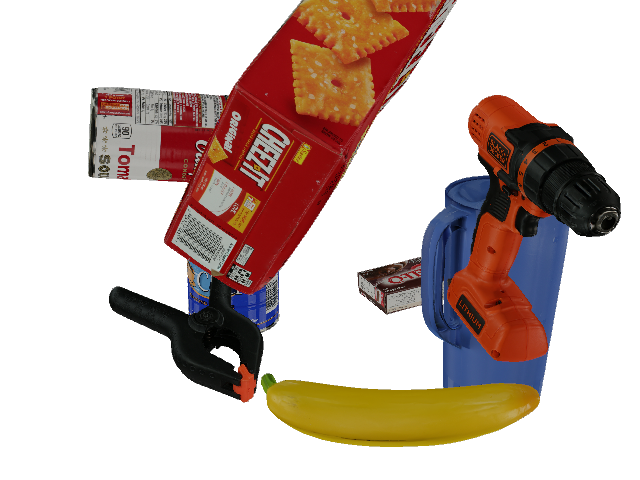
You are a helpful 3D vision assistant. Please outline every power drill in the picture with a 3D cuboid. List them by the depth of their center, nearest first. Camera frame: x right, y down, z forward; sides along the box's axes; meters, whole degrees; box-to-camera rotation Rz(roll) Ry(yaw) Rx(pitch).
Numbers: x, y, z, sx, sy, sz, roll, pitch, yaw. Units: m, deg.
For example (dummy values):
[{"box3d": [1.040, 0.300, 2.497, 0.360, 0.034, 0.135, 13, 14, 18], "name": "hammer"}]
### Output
[{"box3d": [0.162, 0.000, 0.839, 0.057, 0.188, 0.184, -3, 32, -18], "name": "power drill"}]

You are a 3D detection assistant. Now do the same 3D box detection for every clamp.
[{"box3d": [-0.096, 0.072, 0.946, 0.120, 0.039, 0.172, -32, 53, -25], "name": "clamp"}]

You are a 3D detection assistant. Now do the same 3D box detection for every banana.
[{"box3d": [0.045, 0.111, 0.717, 0.198, 0.037, 0.069, 3, 30, 14], "name": "banana"}]

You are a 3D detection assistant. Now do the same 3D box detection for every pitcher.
[{"box3d": [0.183, 0.061, 1.135, 0.149, 0.243, 0.145, 5, 20, 9], "name": "pitcher"}]

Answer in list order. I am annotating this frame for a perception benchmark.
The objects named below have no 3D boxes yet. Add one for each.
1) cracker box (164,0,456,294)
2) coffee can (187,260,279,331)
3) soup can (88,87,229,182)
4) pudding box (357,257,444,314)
[{"box3d": [0.006, -0.090, 0.627, 0.072, 0.213, 0.164, 34, -35, 0], "name": "cracker box"}, {"box3d": [-0.095, 0.020, 1.162, 0.103, 0.140, 0.103, 1, 23, -1], "name": "coffee can"}, {"box3d": [-0.120, -0.078, 0.796, 0.102, 0.068, 0.068, 2, -1, -13], "name": "soup can"}, {"box3d": [0.124, 0.066, 1.581, 0.113, 0.039, 0.090, -15, 24, -21], "name": "pudding box"}]
